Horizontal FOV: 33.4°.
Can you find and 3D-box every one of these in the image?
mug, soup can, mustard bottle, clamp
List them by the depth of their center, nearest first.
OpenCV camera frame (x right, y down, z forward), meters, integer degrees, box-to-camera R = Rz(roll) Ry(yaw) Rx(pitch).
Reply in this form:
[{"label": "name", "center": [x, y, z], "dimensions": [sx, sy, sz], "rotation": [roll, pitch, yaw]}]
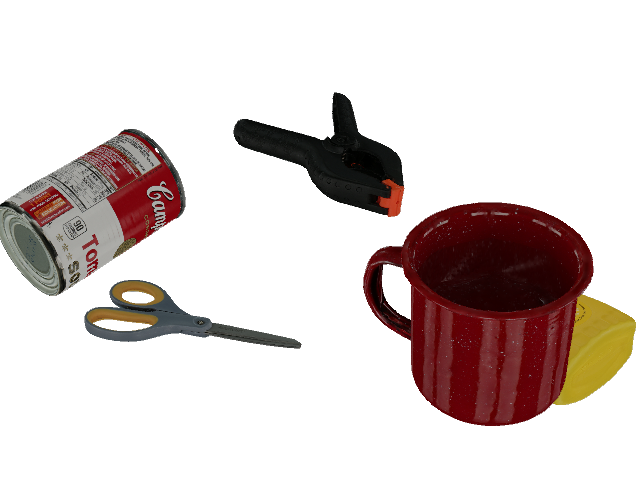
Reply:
[{"label": "mug", "center": [0.076, 0.037, 0.549], "dimensions": [0.117, 0.081, 0.093], "rotation": [13, 40, 20]}, {"label": "soup can", "center": [-0.146, -0.019, 0.682], "dimensions": [0.102, 0.068, 0.069], "rotation": [-37, 22, -32]}, {"label": "mustard bottle", "center": [0.141, 0.052, 0.835], "dimensions": [0.096, 0.058, 0.192], "rotation": [-28, 41, -31]}, {"label": "clamp", "center": [0.005, -0.073, 0.916], "dimensions": [0.120, 0.039, 0.172], "rotation": [-19, 40, -19]}]

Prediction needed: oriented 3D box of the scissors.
[{"label": "scissors", "center": [-0.121, 0.071, 1.018], "dimensions": [0.201, 0.016, 0.096], "rotation": [2, 33, -6]}]
